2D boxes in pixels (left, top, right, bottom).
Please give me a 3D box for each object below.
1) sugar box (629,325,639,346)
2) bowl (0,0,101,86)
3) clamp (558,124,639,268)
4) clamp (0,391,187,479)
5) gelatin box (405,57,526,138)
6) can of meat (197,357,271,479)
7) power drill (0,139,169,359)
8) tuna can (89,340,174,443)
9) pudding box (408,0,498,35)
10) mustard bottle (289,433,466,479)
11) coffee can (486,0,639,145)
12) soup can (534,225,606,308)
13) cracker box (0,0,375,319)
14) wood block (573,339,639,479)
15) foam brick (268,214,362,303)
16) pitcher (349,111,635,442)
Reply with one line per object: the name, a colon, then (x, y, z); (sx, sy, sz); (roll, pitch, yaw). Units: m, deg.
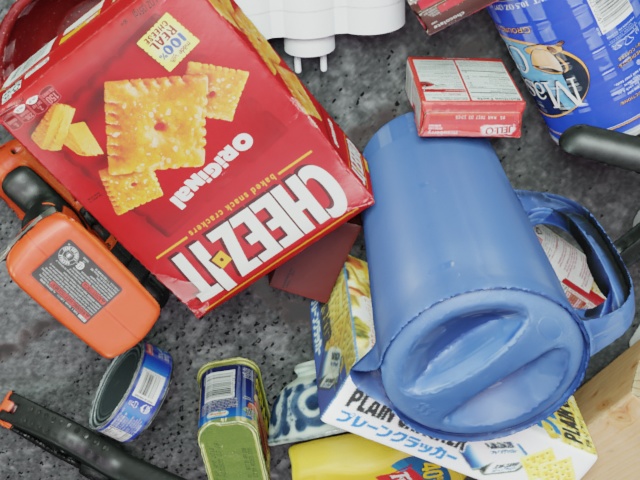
sugar box: (0.345, 0.044, 0.904); (0.093, 0.048, 0.176); (16, 122, -12)
bowl: (-0.150, -0.125, 0.770); (0.162, 0.055, 0.162); (-1, 121, -2)
clamp: (0.248, -0.046, 0.715); (0.172, 0.039, 0.120); (-20, 124, 32)
clamp: (-0.190, 0.200, 0.951); (0.210, 0.036, 0.165); (28, 157, 0)
gelatin box: (0.103, -0.104, 0.776); (0.073, 0.089, 0.030); (0, 121, -3)
can of meat: (-0.074, 0.169, 0.934); (0.057, 0.084, 0.102); (-9, 121, 2)
power drill: (-0.169, 0.016, 0.781); (0.057, 0.188, 0.184); (-45, 114, -1)
tuna can: (-0.160, 0.127, 0.904); (0.033, 0.086, 0.086); (31, 115, -22)
pudding box: (0.093, -0.200, 0.698); (0.090, 0.113, 0.039); (-24, 143, 18)
mustard bottle: (0.073, 0.202, 0.973); (0.191, 0.058, 0.096); (-13, 140, 4)
coffee can: (0.181, -0.148, 0.746); (0.103, 0.103, 0.140); (-28, 118, 13)
soup can: (0.182, 0.029, 0.873); (0.102, 0.068, 0.069); (33, 114, -20)
cracker box: (-0.089, -0.068, 0.733); (0.164, 0.072, 0.213); (-33, 118, 16)
wood block: (0.241, 0.185, 0.918); (0.091, 0.090, 0.206); (38, 129, 1)
foam brick: (-0.006, 0.001, 0.856); (0.053, 0.051, 0.078); (18, 118, -12)
pitcher: (0.103, 0.009, 0.750); (0.149, 0.243, 0.145); (22, 123, -21)
